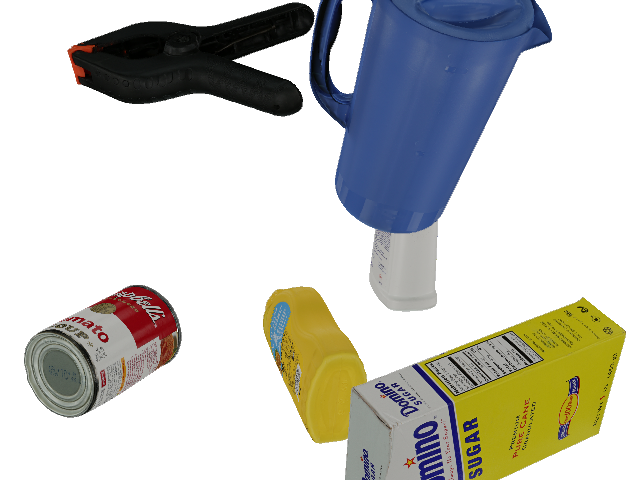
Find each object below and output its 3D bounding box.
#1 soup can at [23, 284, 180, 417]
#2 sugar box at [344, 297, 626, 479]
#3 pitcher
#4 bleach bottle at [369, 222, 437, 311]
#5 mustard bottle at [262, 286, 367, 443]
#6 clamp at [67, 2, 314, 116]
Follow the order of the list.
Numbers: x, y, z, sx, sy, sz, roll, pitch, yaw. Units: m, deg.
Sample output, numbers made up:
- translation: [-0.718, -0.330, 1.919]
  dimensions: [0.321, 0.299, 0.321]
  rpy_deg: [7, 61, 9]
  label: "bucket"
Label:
- translation: [-0.160, 0.081, 0.790]
  dimensions: [0.069, 0.068, 0.102]
  rpy_deg: [0, 16, 30]
  label: "soup can"
- translation: [0.100, 0.105, 0.648]
  dimensions: [0.176, 0.093, 0.048]
  rpy_deg: [-20, 41, -27]
  label: "sugar box"
- translation: [0.077, -0.125, 0.926]
  dimensions: [0.144, 0.243, 0.149]
  rpy_deg: [-23, 57, -32]
  label: "pitcher"
- translation: [0.102, -0.052, 1.219]
  dimensions: [0.068, 0.251, 0.103]
  rpy_deg: [-3, 23, -15]
  label: "bleach bottle"
- translation: [-0.014, 0.099, 1.006]
  dimensions: [0.058, 0.096, 0.192]
  rpy_deg: [-5, 27, -17]
  label: "mustard bottle"
- translation: [-0.084, -0.130, 0.737]
  dimensions: [0.171, 0.039, 0.120]
  rpy_deg: [7, 37, 11]
  label: "clamp"
